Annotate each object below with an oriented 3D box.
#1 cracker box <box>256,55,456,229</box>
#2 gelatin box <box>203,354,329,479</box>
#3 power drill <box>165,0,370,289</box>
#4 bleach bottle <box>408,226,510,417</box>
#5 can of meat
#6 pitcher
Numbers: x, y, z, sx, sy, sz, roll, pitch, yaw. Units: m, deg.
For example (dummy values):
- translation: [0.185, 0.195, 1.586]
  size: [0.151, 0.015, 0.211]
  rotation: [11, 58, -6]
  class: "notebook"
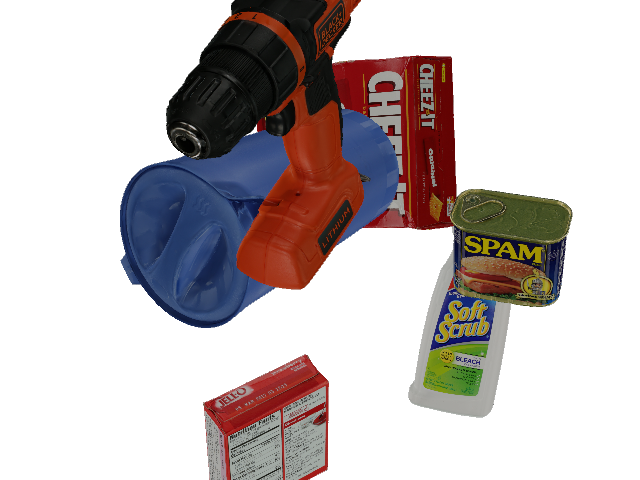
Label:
- translation: [0.030, -0.096, 1.071]
  size: [0.214, 0.164, 0.071]
  rotation: [3, 9, 44]
  class: "cracker box"
- translation: [-0.032, 0.120, 0.653]
  size: [0.073, 0.089, 0.030]
  rotation: [-23, 46, -25]
  class: "gelatin box"
- translation: [-0.023, -0.060, 0.627]
  size: [0.057, 0.188, 0.184]
  rotation: [20, 50, 20]
  class: "power drill"
- translation: [0.166, 0.071, 1.225]
  size: [0.103, 0.251, 0.068]
  rotation: [10, 14, 16]
  class: "bleach bottle"
- translation: [0.167, 0.008, 0.946]
  size: [0.102, 0.084, 0.057]
  rotation: [9, 43, 17]
  class: "can of meat"
- translation: [-0.047, -0.029, 0.901]
  size: [0.149, 0.145, 0.242]
  rotation: [27, 34, 26]
  class: "pitcher"
